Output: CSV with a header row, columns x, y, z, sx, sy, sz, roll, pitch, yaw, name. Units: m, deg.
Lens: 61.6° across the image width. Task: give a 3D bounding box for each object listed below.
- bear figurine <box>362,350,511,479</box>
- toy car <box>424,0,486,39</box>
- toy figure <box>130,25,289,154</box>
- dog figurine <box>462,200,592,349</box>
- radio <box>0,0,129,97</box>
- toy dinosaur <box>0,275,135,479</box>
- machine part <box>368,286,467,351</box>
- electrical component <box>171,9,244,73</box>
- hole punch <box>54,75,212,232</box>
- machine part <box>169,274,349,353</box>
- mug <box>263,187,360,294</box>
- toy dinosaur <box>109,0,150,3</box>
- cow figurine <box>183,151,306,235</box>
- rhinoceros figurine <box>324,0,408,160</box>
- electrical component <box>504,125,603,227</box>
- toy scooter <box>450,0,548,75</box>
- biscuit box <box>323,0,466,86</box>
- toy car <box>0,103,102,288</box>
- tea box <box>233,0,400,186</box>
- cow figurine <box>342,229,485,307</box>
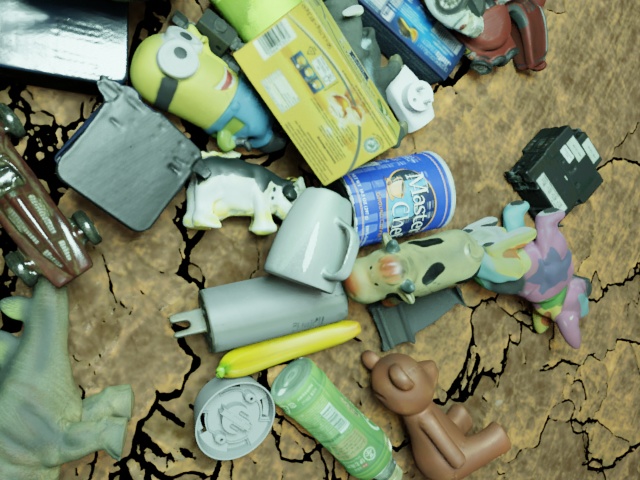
x,y,z,sx,sy,sz,roll,pitch,yaw,name
0.149,0.219,0.725,0.132,0.120,0.195,-28,99,-21,bear figurine
0.139,-0.331,0.659,0.073,0.056,0.201,-14,75,-54,toy car
-0.120,-0.155,0.594,0.180,0.082,0.089,32,115,-35,toy figure
0.303,0.065,0.776,0.191,0.109,0.219,-27,107,-18,dog figurine
-0.306,-0.226,0.525,0.229,0.073,0.131,4,93,-23,radio
-0.299,0.195,0.552,0.198,0.105,0.471,10,81,-18,toy dinosaur
0.136,0.093,0.748,0.139,0.039,0.084,-23,98,-16,machine part
-0.121,-0.226,0.600,0.094,0.063,0.021,36,69,-19,electrical component
-0.201,-0.085,0.562,0.142,0.092,0.116,42,80,-27,hole punch
-0.056,0.080,0.649,0.243,0.079,0.079,-10,99,-21,machine part
-0.001,-0.002,0.584,0.080,0.110,0.107,23,80,-35,mug
-0.159,-0.294,0.493,0.192,0.131,0.405,28,59,-10,toy dinosaur
-0.073,-0.054,0.637,0.167,0.068,0.098,2,88,-23,cow figurine
0.043,-0.190,0.644,0.112,0.073,0.190,-24,107,-43,rhinoceros figurine
0.357,-0.102,0.805,0.134,0.058,0.114,-44,110,-13,electrical component
0.256,-0.282,0.741,0.184,0.075,0.135,-31,106,-21,toy scooter
0.090,-0.279,0.680,0.202,0.063,0.059,35,81,-21,biscuit box
-0.301,-0.045,0.530,0.089,0.053,0.202,-35,87,-21,toy car
0.001,-0.156,0.571,0.098,0.068,0.169,-27,111,23,tea box
0.116,0.035,0.657,0.195,0.127,0.085,-12,75,-25,cow figurine
